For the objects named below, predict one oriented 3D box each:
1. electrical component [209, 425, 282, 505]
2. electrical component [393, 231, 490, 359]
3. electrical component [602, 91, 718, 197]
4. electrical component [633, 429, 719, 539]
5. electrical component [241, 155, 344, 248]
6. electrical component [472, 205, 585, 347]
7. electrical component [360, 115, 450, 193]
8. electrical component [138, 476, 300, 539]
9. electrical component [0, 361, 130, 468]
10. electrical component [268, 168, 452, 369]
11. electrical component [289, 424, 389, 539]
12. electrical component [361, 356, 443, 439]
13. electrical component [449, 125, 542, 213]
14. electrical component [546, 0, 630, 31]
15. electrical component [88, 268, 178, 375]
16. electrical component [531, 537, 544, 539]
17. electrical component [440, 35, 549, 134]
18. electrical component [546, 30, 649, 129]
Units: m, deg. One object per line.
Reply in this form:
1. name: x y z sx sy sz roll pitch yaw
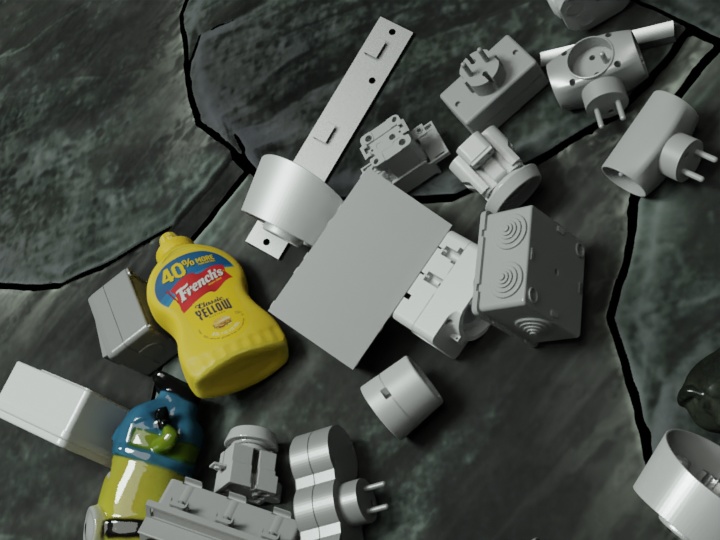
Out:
1. electrical component: -0.097 0.169 0.938 0.048 0.066 0.055 -44 34 50
2. electrical component: 0.081 0.023 0.905 0.056 0.050 0.089 32 86 37
3. electrical component: 0.249 -0.095 0.868 0.079 0.043 0.077 33 86 37
4. electrical component: 0.237 0.154 0.726 0.099 0.099 0.064 40 97 37
5. electrical component: -0.059 -0.058 0.997 0.099 0.099 0.064 26 87 36
6. electrical component: 0.137 0.005 0.853 0.048 0.100 0.099 -11 61 40
7. electrical component: 0.036 -0.105 0.986 0.081 0.064 0.042 -34 54 12
8. electrical component: -0.114 0.223 0.890 0.121 0.078 0.063 17 44 9
9. electrical component: -0.269 0.140 1.018 0.109 0.109 0.056 15 73 34
10. electrical component: 0.000 0.000 0.941 0.089 0.061 0.150 35 87 1
11. electrical component: -0.010 0.192 0.877 0.074 0.052 0.138 -20 59 21
12. electrical component: 0.036 0.104 0.892 0.047 0.055 0.055 -39 54 4
13. electrical component: 0.118 -0.082 0.924 0.058 0.078 0.057 -43 72 7
14. electrical component: 0.200 -0.256 0.953 0.080 0.080 0.051 -30 61 15
15. electrical component: -0.226 0.049 1.065 0.061 0.062 0.096 -37 54 10
16. electrical component: 0.127 0.230 0.784 0.055 0.048 0.066 -53 53 8
17. electrical component: 0.114 -0.172 0.964 0.083 0.076 0.047 -41 54 7
18. electrical component: 0.207 -0.157 0.922 0.077 0.044 0.079 -20 59 21
